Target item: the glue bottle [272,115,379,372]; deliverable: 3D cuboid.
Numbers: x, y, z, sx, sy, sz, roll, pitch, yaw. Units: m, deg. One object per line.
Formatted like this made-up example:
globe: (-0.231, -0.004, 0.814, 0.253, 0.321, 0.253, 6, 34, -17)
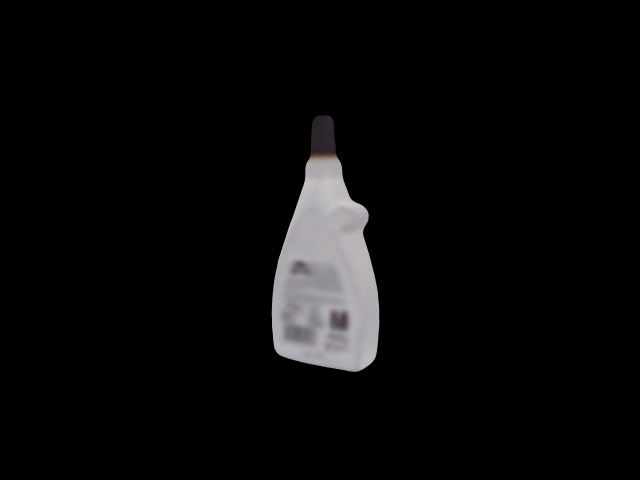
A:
glue bottle: (0.004, 0.001, 0.400, 0.078, 0.173, 0.037, 6, 13, 27)
